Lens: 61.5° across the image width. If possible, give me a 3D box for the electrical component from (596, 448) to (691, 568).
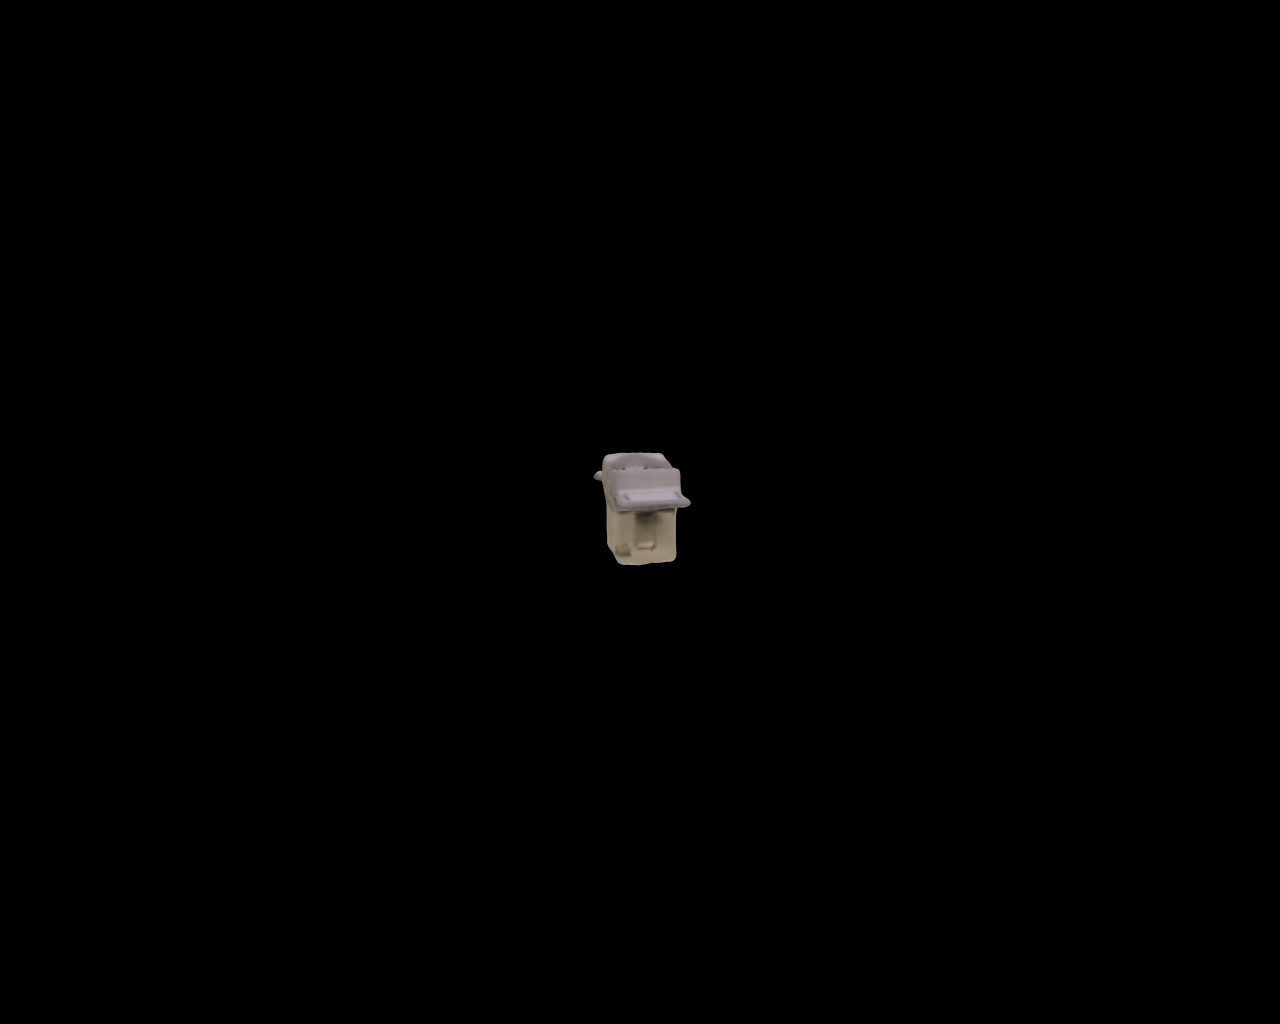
[{"bbox_3d":[0.001,-0.003,0.650,0.042,0.063,0.081,-3,16,-11],"label":"electrical component"}]
